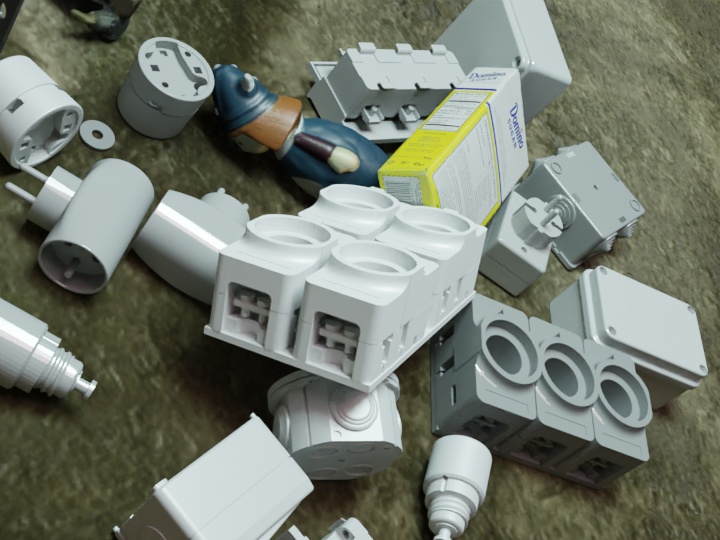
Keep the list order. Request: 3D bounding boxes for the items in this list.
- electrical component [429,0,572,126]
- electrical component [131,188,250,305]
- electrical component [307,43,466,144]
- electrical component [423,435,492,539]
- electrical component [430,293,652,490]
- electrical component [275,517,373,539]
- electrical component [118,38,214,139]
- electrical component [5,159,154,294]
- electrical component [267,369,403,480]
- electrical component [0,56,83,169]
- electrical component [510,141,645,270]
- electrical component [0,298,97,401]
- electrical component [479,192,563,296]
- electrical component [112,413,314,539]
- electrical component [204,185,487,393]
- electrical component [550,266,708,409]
[{"bbox_3d":[0.117,-0.175,0.932,0.056,0.109,0.108,13,51,-33],"label":"electrical component"},{"bbox_3d":[-0.096,-0.023,0.697,0.077,0.043,0.079,34,44,-10],"label":"electrical component"},{"bbox_3d":[0.028,-0.145,0.872,0.121,0.063,0.078,-9,63,-41],"label":"electrical component"},{"bbox_3d":[0.060,0.142,0.687,0.040,0.040,0.078,32,44,-13],"label":"electrical component"},{"bbox_3d":[0.130,0.087,0.769,0.150,0.061,0.089,22,47,-23],"label":"electrical component"},{"bbox_3d":[-0.016,0.176,0.602,0.081,0.042,0.064,49,39,5],"label":"electrical component"},{"bbox_3d":[-0.136,-0.124,0.742,0.055,0.047,0.055,20,48,-24],"label":"electrical component"},{"bbox_3d":[-0.173,-0.036,0.647,0.079,0.043,0.077,32,44,-14],"label":"electrical component"},{"bbox_3d":[-0.014,0.091,0.643,0.080,0.080,0.051,11,56,-31],"label":"electrical component"},{"bbox_3d":[-0.208,-0.098,0.662,0.047,0.055,0.055,47,42,8],"label":"electrical component"},{"bbox_3d":[0.192,-0.059,0.941,0.100,0.048,0.099,-27,76,-46],"label":"electrical component"},{"bbox_3d":[-0.179,0.046,0.579,0.078,0.040,0.040,32,44,-13],"label":"electrical component"},{"bbox_3d":[0.134,-0.031,0.854,0.047,0.076,0.065,35,43,-10],"label":"electrical component"},{"bbox_3d":[-0.072,0.128,0.581,0.061,0.061,0.096,50,43,6],"label":"electrical component"},{"bbox_3d":[0.000,0.000,0.672,0.105,0.060,0.186,18,22,19],"label":"electrical component"},{"bbox_3d":[0.216,0.054,0.863,0.113,0.057,0.078,22,47,-23],"label":"electrical component"}]
